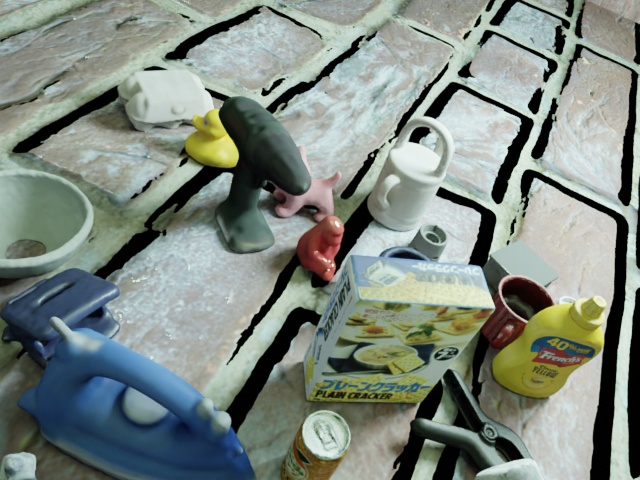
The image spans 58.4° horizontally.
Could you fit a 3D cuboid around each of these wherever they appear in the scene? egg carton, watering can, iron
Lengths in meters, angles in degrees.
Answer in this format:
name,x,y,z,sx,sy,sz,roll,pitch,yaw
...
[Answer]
name,x,y,z,sx,sy,sz,roll,pitch,yaw
egg carton,-0.263,-0.240,0.986,0.151,0.069,0.107,-14,54,-30
watering can,0.156,-0.120,0.939,0.101,0.194,0.173,25,45,4
iron,-0.168,0.168,0.582,0.258,0.141,0.119,24,44,3

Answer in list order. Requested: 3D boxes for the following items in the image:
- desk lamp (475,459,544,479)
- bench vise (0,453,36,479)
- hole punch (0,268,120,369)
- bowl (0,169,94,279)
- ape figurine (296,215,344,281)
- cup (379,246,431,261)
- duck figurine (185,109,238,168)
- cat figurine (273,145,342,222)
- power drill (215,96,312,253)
name,x,y,z,sx,sy,sz,roll,pitch,yaw
desk lamp,0.167,0.306,0.523,0.118,0.213,0.203,-7,51,-26
bench vise,-0.248,0.254,0.414,0.122,0.219,0.207,-14,54,-30
hole punch,-0.297,0.080,0.653,0.101,0.091,0.109,36,46,15
bowl,-0.375,-0.009,0.721,0.167,0.075,0.167,11,45,-11
ape figurine,0.008,0.003,0.840,0.076,0.092,0.078,39,47,17
cup,0.098,0.070,0.807,0.118,0.095,0.091,3,47,-17
duck figurine,-0.167,-0.174,0.947,0.104,0.086,0.077,17,45,-5
cat figurine,-0.028,-0.093,0.899,0.128,0.118,0.067,5,47,-16
power drill,-0.088,-0.084,0.804,0.076,0.208,0.229,-11,53,-28
